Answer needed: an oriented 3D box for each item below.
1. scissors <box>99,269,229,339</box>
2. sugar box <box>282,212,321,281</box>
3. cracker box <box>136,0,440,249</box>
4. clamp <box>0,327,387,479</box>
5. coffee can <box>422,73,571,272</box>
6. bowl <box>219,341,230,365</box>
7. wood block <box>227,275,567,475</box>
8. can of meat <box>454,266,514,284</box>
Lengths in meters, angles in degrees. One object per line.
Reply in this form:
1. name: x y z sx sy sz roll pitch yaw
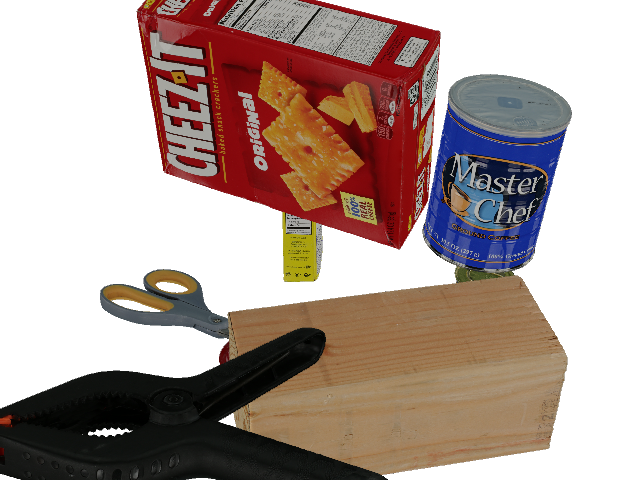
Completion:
1. scissors: -0.087 0.062 0.899 0.202 0.016 0.096 13 25 13
2. sugar box: -0.022 -0.048 1.263 0.048 0.176 0.093 -1 24 5
3. cracker box: -0.024 -0.098 0.803 0.214 0.164 0.072 18 49 18
4. clamp: -0.075 0.095 0.580 0.210 0.036 0.164 0 24 -6
5. coffee can: 0.149 -0.058 0.921 0.102 0.140 0.103 5 34 -4
6. bowl: -0.044 0.168 1.308 0.162 0.055 0.162 3 23 -1
7. wood block: 0.047 0.094 0.717 0.206 0.090 0.091 -6 37 -10
8. can of meat: 0.171 0.081 1.071 0.057 0.102 0.084 -15 -40 -16
